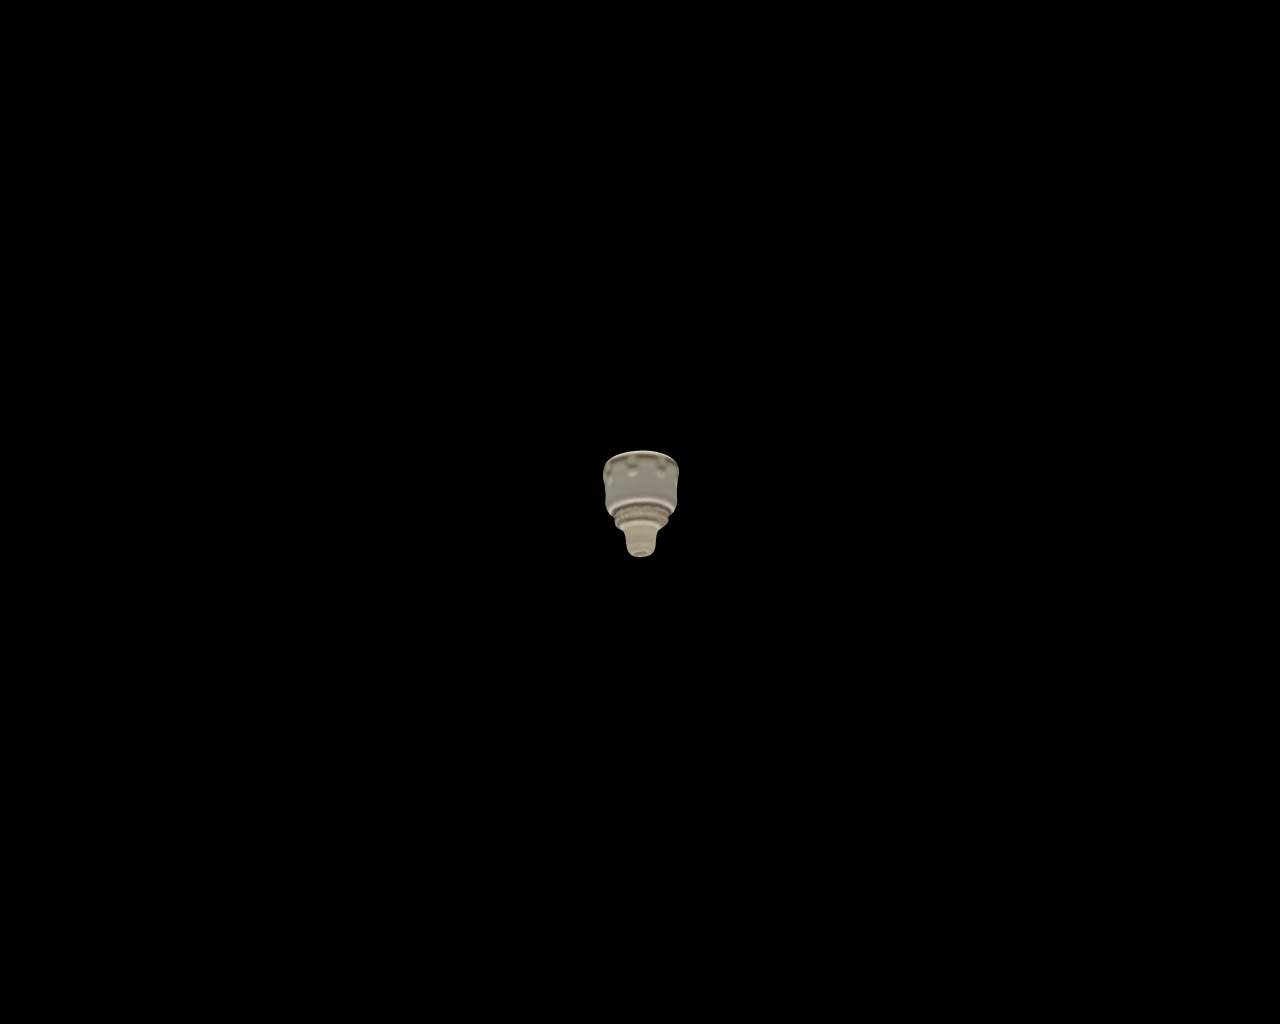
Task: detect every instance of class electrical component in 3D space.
[{"bbox_3d":[0.001,-0.003,0.650,0.048,0.062,0.048,0,-20,0],"label":"electrical component"}]
